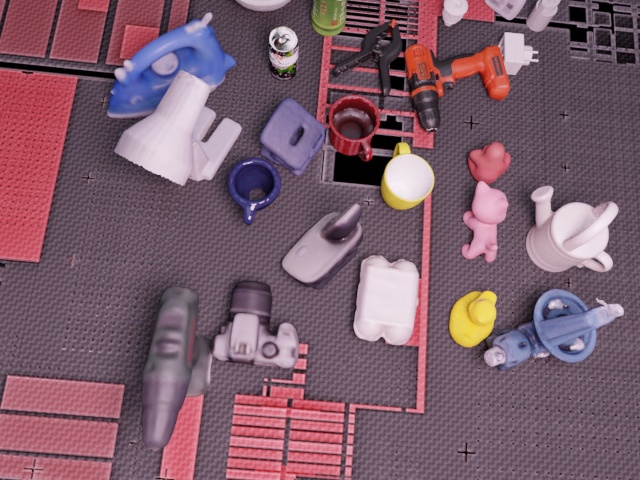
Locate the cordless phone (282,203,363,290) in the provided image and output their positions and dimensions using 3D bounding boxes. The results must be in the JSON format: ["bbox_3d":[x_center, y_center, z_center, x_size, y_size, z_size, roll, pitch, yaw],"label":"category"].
[{"bbox_3d":[0.009,0.003,0.951,0.094,0.185,0.148,40,77,7],"label":"cordless phone"}]

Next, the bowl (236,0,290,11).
[{"bbox_3d":[-0.114,-0.517,1.135,0.167,0.075,0.167,1,75,-3],"label":"bowl"}]

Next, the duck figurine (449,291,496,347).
[{"bbox_3d":[0.270,0.133,0.985,0.077,0.086,0.105,30,76,5],"label":"duck figurine"}]

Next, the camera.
[{"bbox_3d":[-0.102,0.139,0.952,0.143,0.101,0.137,6,75,-2],"label":"camera"}]

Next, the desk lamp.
[{"bbox_3d":[-0.234,-0.176,0.967,0.118,0.213,0.203,27,75,4],"label":"desk lamp"}]

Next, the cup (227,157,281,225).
[{"bbox_3d":[-0.115,-0.074,1.009,0.091,0.095,0.118,7,75,-2],"label":"cup"}]

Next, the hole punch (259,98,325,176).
[{"bbox_3d":[-0.047,-0.189,1.046,0.101,0.091,0.109,30,76,4],"label":"hole punch"}]

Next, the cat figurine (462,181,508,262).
[{"bbox_3d":[0.298,-0.034,1.014,0.067,0.118,0.128,3,75,-3],"label":"cat figurine"}]

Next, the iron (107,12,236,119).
[{"bbox_3d":[-0.287,-0.316,1.037,0.258,0.141,0.118,-33,80,-11],"label":"iron"}]

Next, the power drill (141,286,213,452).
[{"bbox_3d":[-0.217,0.193,0.875,0.075,0.208,0.230,3,75,-3],"label":"power drill"}]

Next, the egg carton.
[{"bbox_3d":[0.116,0.104,0.991,0.107,0.069,0.150,8,75,-1],"label":"egg carton"}]

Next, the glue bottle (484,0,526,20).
[{"bbox_3d":[0.381,-0.509,1.114,0.078,0.173,0.037,41,77,7],"label":"glue bottle"}]

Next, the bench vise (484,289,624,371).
[{"bbox_3d":[0.376,0.158,0.916,0.207,0.220,0.121,-40,81,-12],"label":"bench vise"}]

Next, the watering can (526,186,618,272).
[{"bbox_3d":[0.430,-0.016,0.978,0.173,0.194,0.101,25,75,3],"label":"watering can"}]

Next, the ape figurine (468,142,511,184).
[{"bbox_3d":[0.316,-0.150,1.058,0.078,0.092,0.076,24,75,3],"label":"ape figurine"}]
